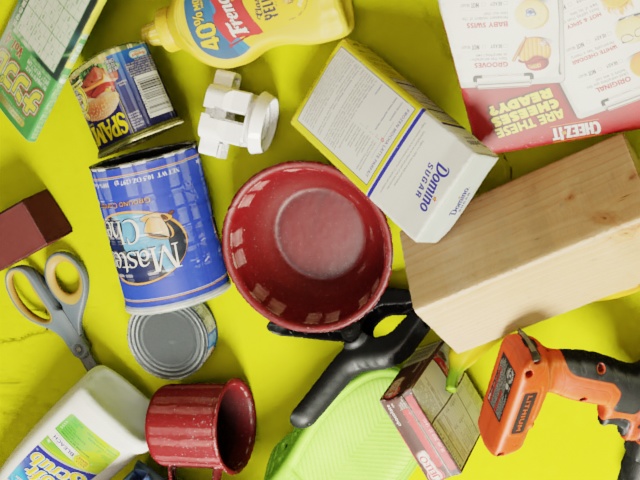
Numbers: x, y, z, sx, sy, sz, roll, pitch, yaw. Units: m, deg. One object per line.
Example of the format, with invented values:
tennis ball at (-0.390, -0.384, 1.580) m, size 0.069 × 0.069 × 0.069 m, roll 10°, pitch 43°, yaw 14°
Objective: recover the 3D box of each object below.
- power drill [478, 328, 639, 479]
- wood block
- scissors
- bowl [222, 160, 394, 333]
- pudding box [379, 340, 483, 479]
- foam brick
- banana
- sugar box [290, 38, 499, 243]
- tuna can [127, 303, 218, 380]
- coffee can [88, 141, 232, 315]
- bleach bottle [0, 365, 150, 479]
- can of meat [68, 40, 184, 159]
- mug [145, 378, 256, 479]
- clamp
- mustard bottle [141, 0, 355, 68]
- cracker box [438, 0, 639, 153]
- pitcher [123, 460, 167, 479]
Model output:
power drill at (0.237, 0.152, 0.925) m, size 0.187 × 0.057 × 0.184 m, roll 5°, pitch 114°, yaw -14°
wood block at (0.182, 0.006, 0.896) m, size 0.206 × 0.090 × 0.090 m, roll -25°, pitch 138°, yaw 21°
scissors at (-0.239, 0.094, 1.097) m, size 0.096 × 0.016 × 0.201 m, roll -42°, pitch 95°, yaw 18°
bowl at (-0.006, 0.001, 0.984) m, size 0.162 × 0.055 × 0.162 m, roll 4°, pitch 106°, yaw 15°
pudding box at (0.106, 0.152, 0.962) m, size 0.039 × 0.113 × 0.090 m, roll -27°, pitch 97°, yaw 31°
foam brick at (-0.300, -0.008, 1.066) m, size 0.078 × 0.053 × 0.051 m, roll -26°, pitch 96°, yaw 20°
banana at (0.189, 0.064, 0.945) m, size 0.198 × 0.037 × 0.070 m, roll -33°, pitch 52°, yaw 14°
sugar box at (0.060, -0.086, 0.909) m, size 0.176 × 0.048 × 0.093 m, roll 45°, pitch 115°, yaw 28°
tuna can at (-0.146, 0.093, 1.061) m, size 0.086 × 0.033 × 0.086 m, roll 4°, pitch 106°, yaw 15°
coffee can at (-0.148, -0.013, 0.995) m, size 0.103 × 0.102 × 0.140 m, roll -9°, pitch 102°, yaw 18°
bleach bottle at (-0.272, 0.242, 1.119) m, size 0.102 × 0.068 × 0.251 m, roll 42°, pitch 118°, yaw -4°
can of meat at (-0.181, -0.129, 0.981) m, size 0.102 × 0.057 × 0.084 m, roll -14°, pitch 100°, yaw 53°
mug at (-0.119, 0.194, 1.045) m, size 0.082 × 0.093 × 0.117 m, roll -3°, pitch 73°, yaw 21°
clamp at (0.027, 0.087, 0.995) m, size 0.171 × 0.039 × 0.120 m, roll -32°, pitch 57°, yaw 5°
mustard bottle at (-0.071, -0.205, 0.945) m, size 0.192 × 0.058 × 0.096 m, roll -12°, pitch 102°, yaw 19°
cracker box at (0.181, -0.182, 0.835) m, size 0.164 × 0.072 × 0.213 m, roll -8°, pitch 128°, yaw 18°
pitcher at (-0.121, 0.344, 1.079) m, size 0.243 × 0.149 × 0.145 m, roll 29°, pitch 77°, yaw 3°
